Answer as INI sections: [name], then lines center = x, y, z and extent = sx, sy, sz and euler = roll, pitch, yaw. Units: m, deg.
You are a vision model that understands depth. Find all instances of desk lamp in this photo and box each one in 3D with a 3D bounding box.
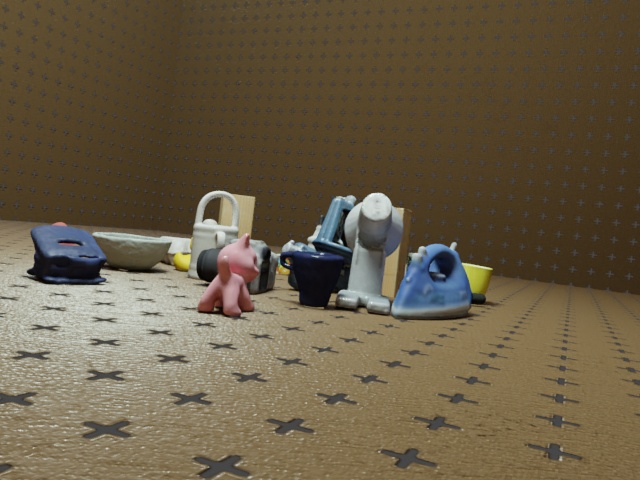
[desk lamp]
center = 0.098, 0.021, 1.090
extent = 0.118, 0.213, 0.203
euler = 7, 1, 4

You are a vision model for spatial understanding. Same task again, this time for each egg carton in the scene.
[egg carton]
center = -0.371, 0.030, 1.520
extent = 0.107, 0.069, 0.149
euler = 6, 1, -34

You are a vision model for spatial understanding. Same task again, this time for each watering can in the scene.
[watering can]
center = -0.233, -0.011, 1.259
extent = 0.101, 0.194, 0.172
euler = 6, 2, -43

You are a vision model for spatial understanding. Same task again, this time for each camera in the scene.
[camera]
center = -0.164, 0.046, 1.138
extent = 0.136, 0.101, 0.143
euler = 7, 1, 12

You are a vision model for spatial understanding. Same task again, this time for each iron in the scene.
[iron]
center = 0.208, 0.070, 1.078
extent = 0.118, 0.141, 0.259
euler = 7, 1, 32

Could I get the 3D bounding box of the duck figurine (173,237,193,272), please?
[duck figurine]
center = -0.299, 0.033, 1.381
extent = 0.105, 0.086, 0.077
euler = 6, 1, -33

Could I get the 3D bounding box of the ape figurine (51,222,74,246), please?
[ape figurine]
center = -0.503, 0.012, 1.098
extent = 0.076, 0.092, 0.078
euler = 7, 1, 5

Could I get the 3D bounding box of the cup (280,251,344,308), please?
[cup]
center = -0.020, 0.068, 1.005
extent = 0.117, 0.095, 0.092
euler = 7, 1, 17

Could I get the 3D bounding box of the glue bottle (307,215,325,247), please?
[glue bottle]
center = -0.005, 0.022, 1.461
extent = 0.078, 0.173, 0.037
euler = 6, 1, -37

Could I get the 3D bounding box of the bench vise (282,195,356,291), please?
[bench vise]
center = 0.021, 0.006, 1.245
extent = 0.121, 0.220, 0.208
euler = 7, 1, 33

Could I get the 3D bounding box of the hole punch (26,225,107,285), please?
[hole punch]
center = -0.420, 0.024, 0.960
extent = 0.100, 0.091, 0.109
euler = 8, 2, 43

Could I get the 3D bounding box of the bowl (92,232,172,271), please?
[bowl]
center = -0.413, 0.028, 1.255
extent = 0.167, 0.075, 0.167
euler = 7, 1, 0

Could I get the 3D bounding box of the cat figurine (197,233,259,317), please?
[cat figurine]
center = -0.129, 0.047, 0.855
extent = 0.067, 0.118, 0.128
euler = 7, 1, 7

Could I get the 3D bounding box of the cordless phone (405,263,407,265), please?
[cordless phone]
center = 0.172, 0.035, 1.568
extent = 0.148, 0.185, 0.094
euler = 6, 1, -11

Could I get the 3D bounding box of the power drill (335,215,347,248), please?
[power drill]
center = 0.063, 0.009, 1.616
extent = 0.075, 0.208, 0.230
euler = 7, 1, 22
